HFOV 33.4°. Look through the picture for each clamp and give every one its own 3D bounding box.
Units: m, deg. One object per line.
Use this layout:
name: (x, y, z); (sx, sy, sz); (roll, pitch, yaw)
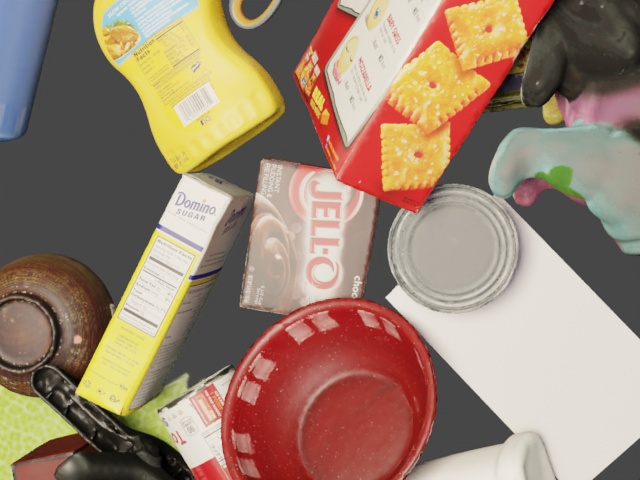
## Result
clamp: (-0.143, 0.155, 0.782); (0.039, 0.171, 0.120); (-40, 46, 8)

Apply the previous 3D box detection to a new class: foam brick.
foam brick: (-0.190, 0.179, 0.806); (0.053, 0.078, 0.051); (-13, 92, 10)

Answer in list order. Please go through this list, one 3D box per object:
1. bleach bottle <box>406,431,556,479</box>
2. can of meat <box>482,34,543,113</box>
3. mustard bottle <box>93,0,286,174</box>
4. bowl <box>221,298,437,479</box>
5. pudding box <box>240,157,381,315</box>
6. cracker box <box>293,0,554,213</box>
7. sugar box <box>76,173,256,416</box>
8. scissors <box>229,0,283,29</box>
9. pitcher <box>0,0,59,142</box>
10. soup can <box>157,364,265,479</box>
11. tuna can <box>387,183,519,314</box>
bleach bottle: (0.044, 0.208, 0.755); (0.251, 0.068, 0.102); (-17, 94, 28)
can of meat: (0.150, -0.138, 0.749); (0.102, 0.057, 0.084); (-7, 90, 9)
mustard bottle: (-0.112, -0.151, 0.787); (0.096, 0.058, 0.191); (-32, 88, 20)
bowl: (0.013, 0.123, 0.738); (0.162, 0.055, 0.162); (-14, 57, 22)
pudding box: (-0.005, 0.001, 0.788); (0.090, 0.039, 0.113); (9, 95, 7)
cracker box: (0.072, -0.149, 0.681); (0.072, 0.164, 0.214); (22, 115, -23)
sugar box: (-0.110, 0.037, 0.779); (0.048, 0.093, 0.176); (25, 95, 6)
scissors: (-0.043, -0.255, 0.769); (0.096, 0.016, 0.202); (22, 111, 16)
pitcher: (-0.255, -0.203, 0.782); (0.145, 0.149, 0.243); (12, 98, -7)
soup can: (-0.067, 0.152, 0.790); (0.068, 0.068, 0.102); (-32, 87, 9)
tuna can: (0.089, 0.005, 0.714); (0.086, 0.033, 0.086); (0, 92, 9)
